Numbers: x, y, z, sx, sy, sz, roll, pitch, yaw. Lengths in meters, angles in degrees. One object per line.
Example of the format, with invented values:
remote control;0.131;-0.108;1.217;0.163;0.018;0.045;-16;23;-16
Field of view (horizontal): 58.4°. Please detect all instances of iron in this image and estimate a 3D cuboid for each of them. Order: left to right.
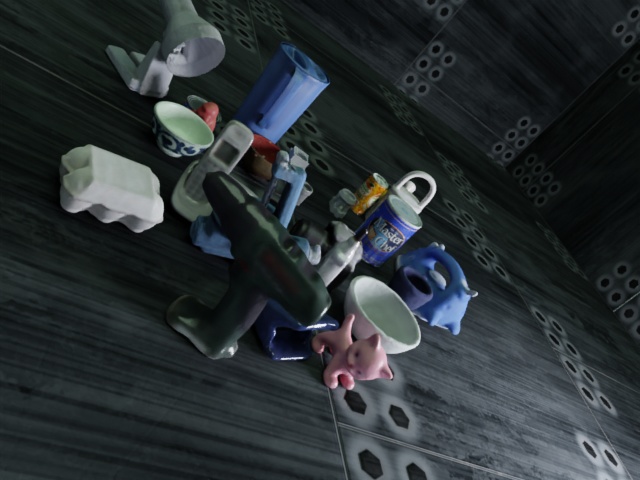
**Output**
iron;0.265;0.085;1.321;0.119;0.141;0.258;24;31;-34

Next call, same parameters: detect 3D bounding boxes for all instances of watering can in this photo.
watering can;0.213;-0.102;1.475;0.101;0.193;0.172;29;29;-27

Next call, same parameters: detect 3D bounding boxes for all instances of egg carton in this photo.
egg carton;-0.301;-0.074;0.832;0.151;0.069;0.107;20;34;-40

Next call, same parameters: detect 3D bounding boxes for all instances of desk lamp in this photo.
desk lamp;-0.307;-0.390;1.147;0.203;0.213;0.118;53;27;20

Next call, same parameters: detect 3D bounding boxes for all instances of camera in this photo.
camera;0.010;0.004;1.126;0.137;0.100;0.143;35;26;-16

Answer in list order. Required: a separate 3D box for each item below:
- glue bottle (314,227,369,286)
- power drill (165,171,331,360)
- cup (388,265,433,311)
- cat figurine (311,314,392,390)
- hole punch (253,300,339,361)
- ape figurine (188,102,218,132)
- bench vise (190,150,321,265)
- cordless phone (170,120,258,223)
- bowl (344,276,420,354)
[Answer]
glue bottle;0.027;0.038;1.011;0.037;0.173;0.078;39;25;-7
power drill;-0.108;0.051;0.754;0.230;0.208;0.076;40;25;-5
cup;0.179;0.112;1.208;0.091;0.094;0.118;48;26;11
cat figurine;0.057;0.177;0.905;0.067;0.117;0.127;19;34;-40
hole punch;-0.042;0.121;0.879;0.109;0.091;0.101;9;41;-50
ape figurine;-0.240;-0.241;1.156;0.076;0.092;0.077;2;46;-54
bench vise;-0.074;-0.039;0.930;0.208;0.219;0.121;18;35;-42
cordless phone;-0.147;-0.096;0.955;0.148;0.185;0.094;33;27;-20
bowl;0.101;0.151;1.060;0.168;0.074;0.167;34;27;-19
